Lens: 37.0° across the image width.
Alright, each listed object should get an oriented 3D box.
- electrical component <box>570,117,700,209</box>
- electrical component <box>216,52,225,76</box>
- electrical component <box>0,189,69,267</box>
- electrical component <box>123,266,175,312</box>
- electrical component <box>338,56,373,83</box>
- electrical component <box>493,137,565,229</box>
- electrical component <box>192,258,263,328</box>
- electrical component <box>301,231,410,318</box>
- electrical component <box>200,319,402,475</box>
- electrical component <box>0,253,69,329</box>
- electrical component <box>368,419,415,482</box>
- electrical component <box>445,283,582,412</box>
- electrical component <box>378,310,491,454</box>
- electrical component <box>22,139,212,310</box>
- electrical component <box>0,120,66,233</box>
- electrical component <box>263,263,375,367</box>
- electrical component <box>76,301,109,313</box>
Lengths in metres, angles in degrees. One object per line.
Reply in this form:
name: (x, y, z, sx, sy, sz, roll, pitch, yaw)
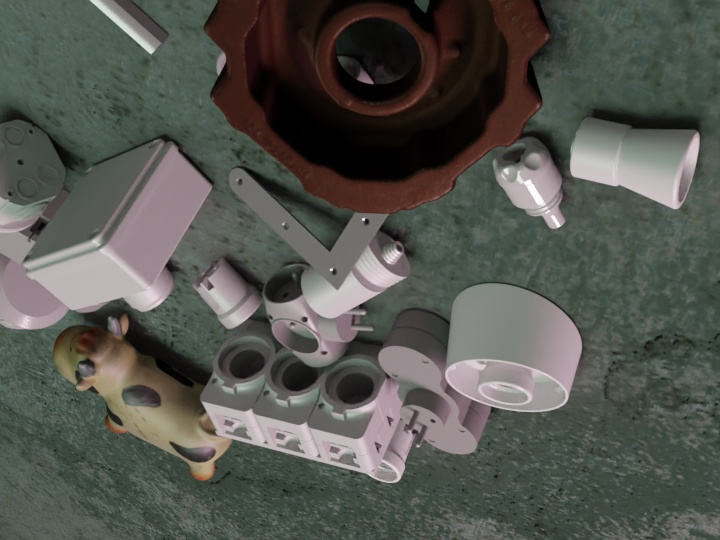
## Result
electrical component: (0.151, -0.063, 0.601, 0.065, 0.044, 0.044, 16, 144, 24)
electrical component: (-0.053, -0.130, 0.638, 0.045, 0.055, 0.045, 18, 144, 14)
electrical component: (-0.264, -0.035, 0.899, 0.089, 0.055, 0.050, 32, 145, -6)
electrical component: (-0.189, 0.002, 0.905, 0.045, 0.045, 0.055, -8, 132, 40)
electrical component: (-0.026, -0.091, 0.679, 0.079, 0.043, 0.077, 6, 140, 27)
electrical component: (0.107, -0.050, 0.652, 0.035, 0.035, 0.061, -6, 135, 39)
electrical component: (-0.109, 0.018, 0.878, 0.040, 0.040, 0.046, -20, 117, 47)
electrical component: (0.000, 0.000, 0.776, 0.043, 0.043, 0.081, 43, 131, -21)
electrical component: (-0.045, 0.101, 0.895, 0.150, 0.089, 0.061, 10, 142, 24)
electrical component: (-0.303, 0.015, 0.968, 0.051, 0.080, 0.080, -10, 131, 48)
electrical component: (0.026, 0.160, 0.961, 0.040, 0.046, 0.040, 18, 144, 14)
electrical component: (0.110, 0.061, 0.786, 0.099, 0.064, 0.099, 12, 154, 6)
electrical component: (0.054, 0.103, 0.846, 0.052, 0.073, 0.138, 2, 137, 32)
electrical component: (-0.180, -0.033, 0.801, 0.109, 0.108, 0.056, -13, 131, 43)
electrical component: (-0.275, -0.074, 0.837, 0.080, 0.080, 0.051, 42, 137, -19)
electrical component: (-0.026, 0.037, 0.842, 0.079, 0.044, 0.077, 2, 138, 31)
electrical component: (-0.234, 0.011, 0.947, 0.043, 0.043, 0.062, 42, 141, -19)
